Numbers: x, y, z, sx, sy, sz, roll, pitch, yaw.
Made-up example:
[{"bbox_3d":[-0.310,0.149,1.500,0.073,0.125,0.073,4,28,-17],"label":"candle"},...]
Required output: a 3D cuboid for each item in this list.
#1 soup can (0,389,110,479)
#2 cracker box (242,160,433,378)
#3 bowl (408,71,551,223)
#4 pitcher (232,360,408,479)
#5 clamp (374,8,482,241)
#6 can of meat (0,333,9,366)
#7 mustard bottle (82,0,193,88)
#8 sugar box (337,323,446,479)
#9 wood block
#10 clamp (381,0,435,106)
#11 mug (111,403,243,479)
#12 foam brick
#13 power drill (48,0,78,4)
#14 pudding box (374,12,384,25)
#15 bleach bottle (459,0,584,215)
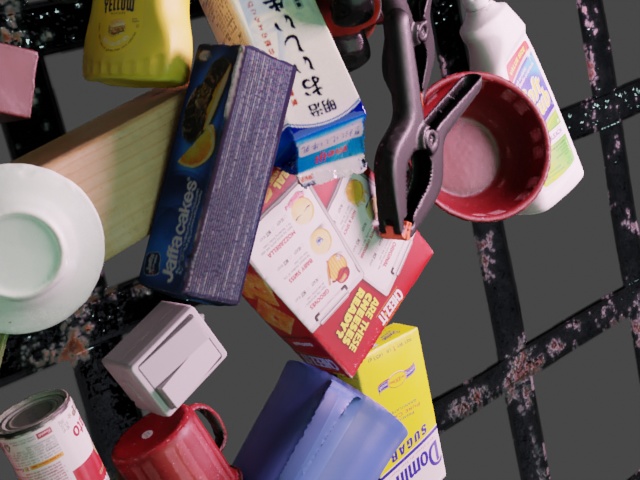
[{"bbox_3d":[-0.214,0.181,0.865,0.068,0.069,0.102,-32,111,-33],"label":"soup can"},{"bbox_3d":[-0.007,0.001,1.018,0.213,0.072,0.164,50,63,-30],"label":"cracker box"},{"bbox_3d":[0.160,-0.094,1.133,0.162,0.055,0.162,2,82,-12],"label":"bowl"},{"bbox_3d":[-0.033,0.238,0.970,0.149,0.145,0.242,44,69,-35],"label":"pitcher"},{"bbox_3d":[0.100,-0.100,1.038,0.164,0.036,0.210,15,82,-50],"label":"clamp"},{"bbox_3d":[-0.292,0.092,0.805,0.083,0.058,0.102,19,80,-36],"label":"can of meat"},{"bbox_3d":[-0.145,-0.223,0.874,0.058,0.096,0.191,2,93,-56],"label":"mustard bottle"},{"bbox_3d":[0.074,0.186,1.110,0.093,0.048,0.176,-23,106,-35],"label":"sugar box"},{"bbox_3d":[-0.153,-0.062,0.885,0.205,0.091,0.090,-34,113,-32],"label":"wood block"},{"bbox_3d":[0.082,-0.211,1.050,0.120,0.039,0.171,-21,116,-47],"label":"clamp"},{"bbox_3d":[-0.121,0.190,0.932,0.117,0.093,0.081,-48,116,-44],"label":"mug"},{"bbox_3d":[-0.254,-0.120,0.809,0.051,0.078,0.053,9,87,-37],"label":"foam brick"},{"bbox_3d":[-0.218,-0.300,0.823,0.184,0.057,0.187,45,58,-56],"label":"power drill"},{"bbox_3d":[0.062,-0.286,1.076,0.090,0.039,0.113,50,64,-31],"label":"pudding box"},{"bbox_3d":[0.211,-0.159,1.190,0.102,0.068,0.251,-38,113,-31],"label":"bleach bottle"}]
